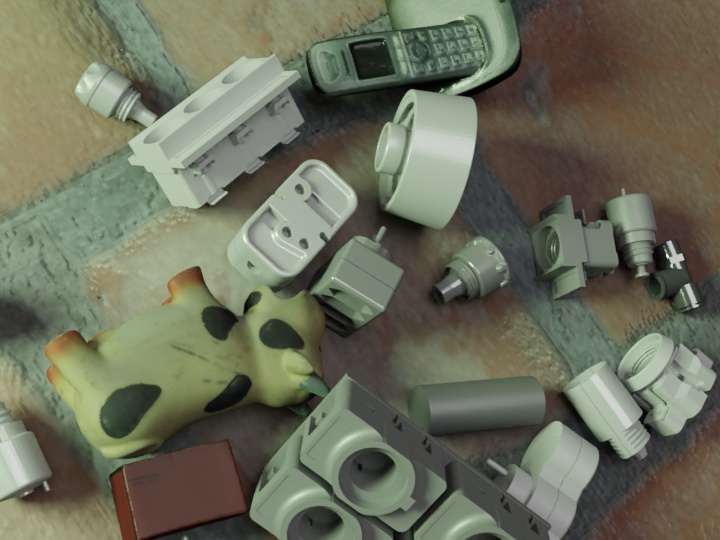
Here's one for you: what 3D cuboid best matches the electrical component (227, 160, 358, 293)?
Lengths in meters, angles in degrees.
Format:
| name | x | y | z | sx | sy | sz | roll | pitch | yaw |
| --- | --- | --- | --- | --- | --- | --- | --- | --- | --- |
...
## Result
| name | x | y | z | sx | sy | sz | roll | pitch | yaw |
| --- | --- | --- | --- | --- | --- | --- | --- | --- | --- |
| electrical component | -0.053 | -0.031 | 0.818 | 0.054 | 0.059 | 0.095 | 43 | 63 | -4 |

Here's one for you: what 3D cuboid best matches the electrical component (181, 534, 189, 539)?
| name | x | y | z | sx | sy | sz | roll | pitch | yaw |
| --- | --- | --- | --- | --- | --- | --- | --- | --- | --- |
| electrical component | -0.117 | 0.217 | 0.719 | 0.066 | 0.047 | 0.076 | -11 | 77 | -24 |

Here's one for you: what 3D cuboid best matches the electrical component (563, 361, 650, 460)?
| name | x | y | z | sx | sy | sz | roll | pitch | yaw |
| --- | --- | --- | --- | --- | --- | --- | --- | --- | --- |
| electrical component | 0.208 | 0.120 | 0.881 | 0.043 | 0.043 | 0.081 | -35 | 88 | -27 |

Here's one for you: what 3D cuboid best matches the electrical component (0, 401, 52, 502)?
| name | x | y | z | sx | sy | sz | roll | pitch | yaw |
| --- | --- | --- | --- | --- | --- | --- | --- | --- | --- |
| electrical component | -0.235 | 0.116 | 0.710 | 0.040 | 0.040 | 0.078 | -24 | 83 | -26 |

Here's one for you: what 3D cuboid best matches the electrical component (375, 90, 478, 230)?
| name | x | y | z | sx | sy | sz | roll | pitch | yaw |
| --- | --- | --- | --- | --- | --- | --- | --- | --- | --- |
| electrical component | 0.046 | -0.091 | 0.853 | 0.060 | 0.108 | 0.108 | 12 | 69 | -11 |

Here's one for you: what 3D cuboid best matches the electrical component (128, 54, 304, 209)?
| name | x | y | z | sx | sy | sz | roll | pitch | yaw |
| --- | --- | --- | --- | --- | --- | --- | --- | --- | --- |
| electrical component | -0.104 | -0.104 | 0.816 | 0.121 | 0.079 | 0.063 | -43 | 121 | -27 |

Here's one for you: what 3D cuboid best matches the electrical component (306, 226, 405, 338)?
| name | x | y | z | sx | sy | sz | roll | pitch | yaw |
| --- | --- | --- | --- | --- | --- | --- | --- | --- | --- |
| electrical component | 0.000 | 0.000 | 0.816 | 0.047 | 0.083 | 0.075 | 32 | 64 | -9 |

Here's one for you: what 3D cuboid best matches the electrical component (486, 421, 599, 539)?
| name | x | y | z | sx | sy | sz | roll | pitch | yaw |
| --- | --- | --- | --- | --- | --- | --- | --- | --- | --- |
| electrical component | 0.122 | 0.174 | 0.825 | 0.074 | 0.052 | 0.138 | 36 | 65 | -7 |

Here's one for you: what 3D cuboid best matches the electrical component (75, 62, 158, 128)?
| name | x | y | z | sx | sy | sz | roll | pitch | yaw |
| --- | --- | --- | --- | --- | --- | --- | --- | --- | --- |
| electrical component | -0.182 | -0.129 | 0.814 | 0.061 | 0.035 | 0.035 | 33 | 64 | -11 |

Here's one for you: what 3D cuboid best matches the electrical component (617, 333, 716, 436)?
| name | x | y | z | sx | sy | sz | roll | pitch | yaw |
| --- | --- | --- | --- | --- | --- | --- | --- | --- | --- |
| electrical component | 0.254 | 0.090 | 0.902 | 0.057 | 0.058 | 0.078 | 39 | 63 | -9 |

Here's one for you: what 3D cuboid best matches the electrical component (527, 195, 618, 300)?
| name | x | y | z | sx | sy | sz | roll | pitch | yaw |
| --- | --- | --- | --- | --- | --- | --- | --- | --- | --- |
| electrical component | 0.183 | -0.018 | 0.918 | 0.064 | 0.042 | 0.081 | 1 | 73 | -23 |

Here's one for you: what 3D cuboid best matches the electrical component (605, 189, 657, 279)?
| name | x | y | z | sx | sy | sz | roll | pitch | yaw |
| --- | --- | --- | --- | --- | --- | --- | --- | --- | --- |
| electrical component | 0.241 | -0.031 | 0.945 | 0.040 | 0.040 | 0.078 | -1 | 74 | -22 |

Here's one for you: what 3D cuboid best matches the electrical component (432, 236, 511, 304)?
| name | x | y | z | sx | sy | sz | roll | pitch | yaw |
| --- | --- | --- | --- | --- | --- | --- | --- | --- | --- |
| electrical component | 0.087 | 0.005 | 0.872 | 0.062 | 0.048 | 0.048 | -31 | 86 | -20 |

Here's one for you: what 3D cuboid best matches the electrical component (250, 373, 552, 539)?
| name | x | y | z | sx | sy | sz | roll | pitch | yaw |
| --- | --- | --- | --- | --- | --- | --- | --- | --- | --- |
| electrical component | 0.030 | 0.174 | 0.736 | 0.186 | 0.060 | 0.105 | 37 | 106 | -10 |
